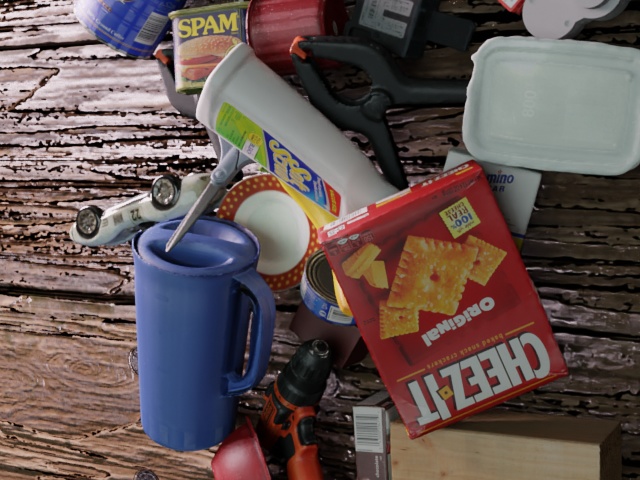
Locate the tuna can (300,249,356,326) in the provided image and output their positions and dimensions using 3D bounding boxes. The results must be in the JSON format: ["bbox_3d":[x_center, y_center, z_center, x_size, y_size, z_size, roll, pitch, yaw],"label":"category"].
[{"bbox_3d":[0.023,0.048,1.104,0.086,0.086,0.034,35,136,20],"label":"tuna can"}]

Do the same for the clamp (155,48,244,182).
[{"bbox_3d":[-0.119,-0.148,1.181,0.172,0.039,0.120,33,101,19],"label":"clamp"}]

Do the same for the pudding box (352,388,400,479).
[{"bbox_3d":[0.070,0.215,1.100,0.039,0.089,0.113,1,96,26],"label":"pudding box"}]

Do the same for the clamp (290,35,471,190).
[{"bbox_3d":[0.067,-0.141,1.046,0.210,0.036,0.165,39,111,-12],"label":"clamp"}]

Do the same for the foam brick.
[{"bbox_3d":[0.017,0.091,1.134,0.078,0.051,0.053,36,113,20],"label":"foam brick"}]

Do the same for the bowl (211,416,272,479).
[{"bbox_3d":[-0.079,0.275,1.149,0.055,0.162,0.162,-16,89,-9],"label":"bowl"}]

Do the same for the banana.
[{"bbox_3d":[0.007,-0.006,1.095,0.198,0.069,0.037,58,148,26],"label":"banana"}]

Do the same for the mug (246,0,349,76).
[{"bbox_3d":[-0.018,-0.223,1.097,0.082,0.093,0.117,-3,60,23],"label":"mug"}]

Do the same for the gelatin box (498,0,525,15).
[{"bbox_3d":[0.179,-0.270,1.011,0.089,0.030,0.073,47,113,15],"label":"gelatin box"}]

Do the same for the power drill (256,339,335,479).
[{"bbox_3d":[-0.006,0.217,1.097,0.185,0.057,0.188,113,146,-47],"label":"power drill"}]

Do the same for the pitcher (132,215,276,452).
[{"bbox_3d":[-0.130,0.108,1.149,0.145,0.149,0.243,1,118,-9],"label":"pitcher"}]

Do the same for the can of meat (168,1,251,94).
[{"bbox_3d":[-0.106,-0.200,1.127,0.102,0.057,0.084,-4,89,19],"label":"can of meat"}]

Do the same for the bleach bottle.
[{"bbox_3d":[-0.002,-0.080,1.046,0.251,0.068,0.103,38,155,1],"label":"bleach bottle"}]

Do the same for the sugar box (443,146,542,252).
[{"bbox_3d":[0.149,0.005,1.045,0.093,0.048,0.176,16,102,6],"label":"sugar box"}]

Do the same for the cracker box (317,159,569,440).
[{"bbox_3d":[0.114,0.056,0.993,0.164,0.072,0.213,-24,100,6],"label":"cracker box"}]

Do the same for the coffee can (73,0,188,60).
[{"bbox_3d":[-0.191,-0.284,1.165,0.103,0.102,0.140,46,115,15],"label":"coffee can"}]

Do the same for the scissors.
[{"bbox_3d":[-0.109,-0.081,1.108,0.201,0.016,0.096,-41,64,-11],"label":"scissors"}]

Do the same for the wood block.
[{"bbox_3d":[0.181,0.221,1.041,0.206,0.090,0.090,1,97,28],"label":"wood block"}]
